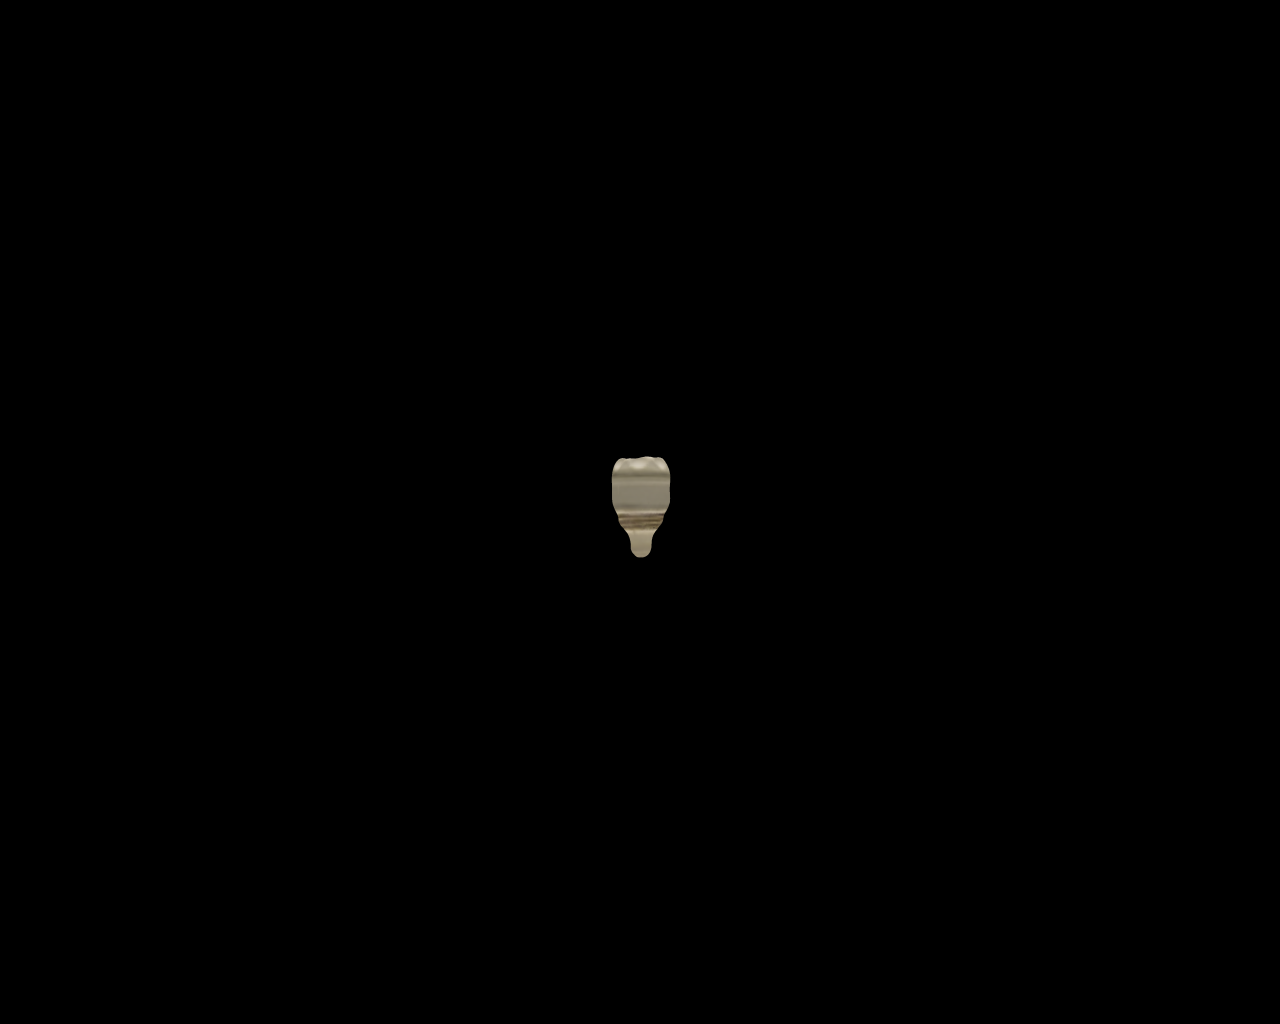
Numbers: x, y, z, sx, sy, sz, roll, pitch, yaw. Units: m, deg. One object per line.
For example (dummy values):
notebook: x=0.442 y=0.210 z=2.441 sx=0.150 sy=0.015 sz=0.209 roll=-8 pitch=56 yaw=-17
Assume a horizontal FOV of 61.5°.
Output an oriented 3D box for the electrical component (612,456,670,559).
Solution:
electrical component: x=0.001 y=-0.003 z=0.650 sx=0.035 sy=0.061 sz=0.035 roll=0 pitch=0 yaw=0
